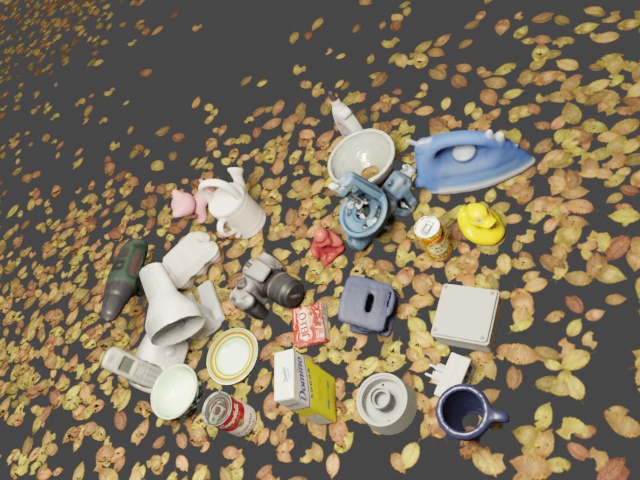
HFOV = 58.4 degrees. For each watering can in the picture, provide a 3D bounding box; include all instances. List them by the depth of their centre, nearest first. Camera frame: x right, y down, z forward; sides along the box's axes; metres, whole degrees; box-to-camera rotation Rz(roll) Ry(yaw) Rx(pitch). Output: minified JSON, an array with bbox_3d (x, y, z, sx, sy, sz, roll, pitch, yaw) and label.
[{"bbox_3d":[-0.222,-0.097,1.400,0.100,0.195,0.172,-21,53,15],"label":"watering can"}]

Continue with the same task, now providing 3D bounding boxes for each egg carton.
[{"bbox_3d":[-0.324,0.050,1.443,0.150,0.070,0.107,-45,51,-4],"label":"egg carton"}]

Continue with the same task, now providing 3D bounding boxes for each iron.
[{"bbox_3d":[0.312,-0.187,1.211,0.257,0.142,0.118,-7,58,24],"label":"iron"}]

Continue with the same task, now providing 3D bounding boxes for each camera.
[{"bbox_3d":[-0.115,0.108,1.277,0.136,0.101,0.143,25,75,36],"label":"camera"}]

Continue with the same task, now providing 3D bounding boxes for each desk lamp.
[{"bbox_3d":[-0.314,0.151,1.281,0.118,0.214,0.202,-34,51,5],"label":"desk lamp"}]

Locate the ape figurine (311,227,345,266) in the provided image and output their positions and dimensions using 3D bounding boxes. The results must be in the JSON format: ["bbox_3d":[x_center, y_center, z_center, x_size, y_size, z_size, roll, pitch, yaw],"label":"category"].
[{"bbox_3d":[0.012,0.005,1.281,0.077,0.092,0.076,-2,60,26],"label":"ape figurine"}]

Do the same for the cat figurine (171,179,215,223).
[{"bbox_3d":[-0.338,-0.105,1.515,0.067,0.118,0.128,33,80,38],"label":"cat figurine"}]

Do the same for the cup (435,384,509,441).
[{"bbox_3d":[0.263,0.300,0.964,0.117,0.095,0.092,-1,60,27],"label":"cup"}]

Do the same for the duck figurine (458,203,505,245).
[{"bbox_3d":[0.319,-0.044,1.155,0.077,0.086,0.104,-46,51,-5],"label":"duck figurine"}]

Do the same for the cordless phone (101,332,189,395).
[{"bbox_3d":[-0.390,0.255,1.274,0.093,0.186,0.147,3,63,29],"label":"cordless phone"}]

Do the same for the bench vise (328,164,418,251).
[{"bbox_3d":[0.104,-0.101,1.216,0.121,0.220,0.207,23,73,36],"label":"bench vise"}]

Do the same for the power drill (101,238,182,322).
[{"bbox_3d":[-0.422,0.120,1.360,0.075,0.209,0.229,-16,55,18],"label":"power drill"}]

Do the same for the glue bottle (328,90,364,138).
[{"bbox_3d":[0.058,-0.302,1.395,0.037,0.174,0.077,-48,51,-6],"label":"glue bottle"}]

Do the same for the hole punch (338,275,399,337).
[{"bbox_3d":[0.099,0.131,1.157,0.100,0.091,0.109,2,62,28],"label":"hole punch"}]

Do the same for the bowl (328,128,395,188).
[{"bbox_3d":[0.108,-0.177,1.355,0.167,0.075,0.167,-13,56,20],"label":"bowl"}]
